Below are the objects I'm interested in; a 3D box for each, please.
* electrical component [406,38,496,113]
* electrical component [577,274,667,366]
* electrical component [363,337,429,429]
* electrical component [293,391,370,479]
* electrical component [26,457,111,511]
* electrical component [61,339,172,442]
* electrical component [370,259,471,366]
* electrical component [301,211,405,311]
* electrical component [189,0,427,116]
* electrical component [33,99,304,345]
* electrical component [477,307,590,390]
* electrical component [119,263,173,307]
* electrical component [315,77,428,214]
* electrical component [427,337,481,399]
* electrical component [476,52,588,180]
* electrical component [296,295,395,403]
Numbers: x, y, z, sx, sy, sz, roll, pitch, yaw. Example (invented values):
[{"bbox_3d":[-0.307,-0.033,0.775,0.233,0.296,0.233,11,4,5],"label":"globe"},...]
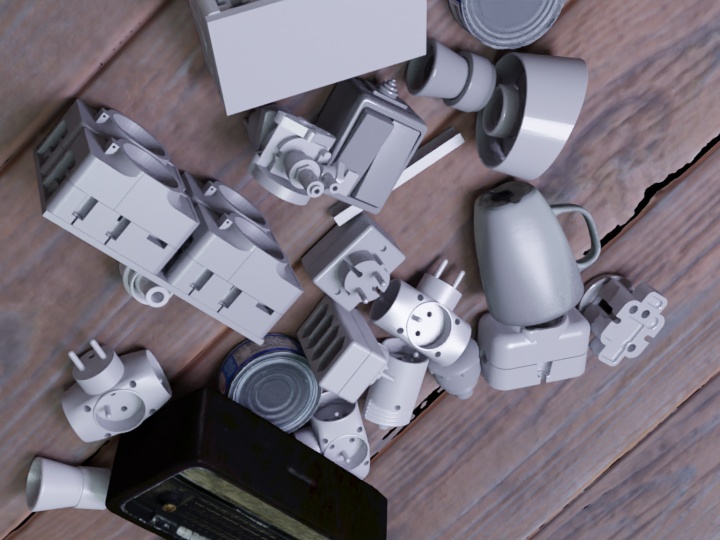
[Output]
[{"bbox_3d":[0.069,-0.147,0.816,0.055,0.045,0.045,13,113,-27],"label":"electrical component"},{"bbox_3d":[0.234,0.039,0.979,0.058,0.057,0.078,27,107,-31],"label":"electrical component"},{"bbox_3d":[0.030,0.105,0.949,0.043,0.043,0.081,4,117,-23],"label":"electrical component"},{"bbox_3d":[-0.035,0.155,0.954,0.079,0.044,0.077,-17,123,-10],"label":"electrical component"},{"bbox_3d":[-0.240,0.180,0.895,0.065,0.044,0.044,12,114,-31],"label":"electrical component"},{"bbox_3d":[-0.201,0.088,0.852,0.077,0.044,0.079,-28,125,-3],"label":"electrical component"},{"bbox_3d":[0.061,0.029,0.913,0.077,0.044,0.079,33,85,-19],"label":"electrical component"},{"bbox_3d":[0.000,0.000,0.856,0.066,0.076,0.047,-44,124,7],"label":"electrical component"},{"bbox_3d":[-0.035,-0.178,0.736,0.150,0.061,0.089,-19,148,-9],"label":"electrical component"},{"bbox_3d":[-0.133,-0.037,0.768,0.186,0.105,0.060,35,103,-33],"label":"electrical component"},{"bbox_3d":[0.155,0.063,0.965,0.095,0.053,0.059,-9,121,-16],"label":"electrical component"},{"bbox_3d":[-0.157,0.005,0.810,0.043,0.062,0.043,-9,121,-15],"label":"electrical component"},{"bbox_3d":[0.005,-0.098,0.810,0.062,0.061,0.096,21,110,-29],"label":"electrical component"},{"bbox_3d":[0.087,0.091,0.963,0.048,0.048,0.062,-26,134,-5],"label":"electrical component"},{"bbox_3d":[0.131,-0.119,0.826,0.064,0.099,0.099,8,116,-17],"label":"electrical component"},{"bbox_3d":[-0.002,0.071,0.891,0.076,0.083,0.047,31,105,-29],"label":"electrical component"}]
